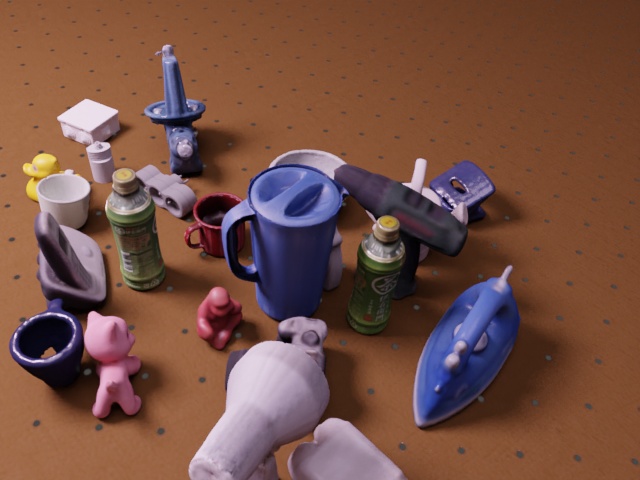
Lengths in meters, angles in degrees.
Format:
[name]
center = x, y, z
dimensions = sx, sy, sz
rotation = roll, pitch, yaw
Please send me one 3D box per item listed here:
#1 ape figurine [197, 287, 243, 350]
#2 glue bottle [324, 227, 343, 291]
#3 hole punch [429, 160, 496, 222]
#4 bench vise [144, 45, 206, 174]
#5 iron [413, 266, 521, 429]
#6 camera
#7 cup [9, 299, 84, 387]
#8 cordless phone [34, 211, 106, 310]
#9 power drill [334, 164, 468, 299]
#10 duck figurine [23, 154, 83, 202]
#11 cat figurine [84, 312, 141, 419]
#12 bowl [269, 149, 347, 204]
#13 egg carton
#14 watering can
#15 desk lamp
[ape figurine]
center = -0.155, 0.109, 0.875
dimensions = 0.078, 0.092, 0.076
rotation = -19, 51, -24
[glue bottle]
center = 0.009, 0.003, 0.943
dimensions = 0.037, 0.173, 0.078
rotation = -30, 55, -31
[hole punch]
center = 0.276, -0.091, 1.130
dimensions = 0.101, 0.091, 0.108
rotation = -17, 50, -22
[bench vise]
center = -0.271, -0.256, 1.132
dimensions = 0.122, 0.220, 0.206
rotation = -25, 53, -28
[iron]
center = 0.220, 0.150, 0.847
dimensions = 0.118, 0.141, 0.259
rotation = 28, 49, 20
[camera]
center = -0.061, 0.175, 0.816
dimensions = 0.137, 0.101, 0.143
rotation = 6, 45, -1
[cup]
center = -0.371, 0.151, 0.804
dimensions = 0.092, 0.095, 0.117
rotation = -3, 46, -9
[cordless phone]
center = -0.393, 0.008, 0.879
dimensions = 0.094, 0.185, 0.147
rotation = -12, 48, -18
[power drill]
center = 0.117, -0.006, 0.942
dimensions = 0.229, 0.208, 0.076
rotation = 21, 47, 14
[duck figurine]
center = -0.497, -0.120, 1.064
dimensions = 0.104, 0.086, 0.077
rotation = 0, 45, -7
[cat figurine]
center = -0.288, 0.162, 0.788
dimensions = 0.067, 0.118, 0.127
rotation = -8, 47, -14
[bowl]
center = -0.020, -0.099, 1.111
dimensions = 0.167, 0.075, 0.167
rotation = 4, 45, -3
[egg carton]
center = 0.036, 0.302, 0.723
dimensions = 0.150, 0.069, 0.107
rotation = 36, 52, 26
[watering can]
center = 0.169, -0.056, 1.008
dimensions = 0.173, 0.194, 0.101
rotation = -1, 45, -8
[desk lamp]
center = -0.082, 0.249, 0.660
dimensions = 0.117, 0.213, 0.203
rotation = 22, 47, 14
